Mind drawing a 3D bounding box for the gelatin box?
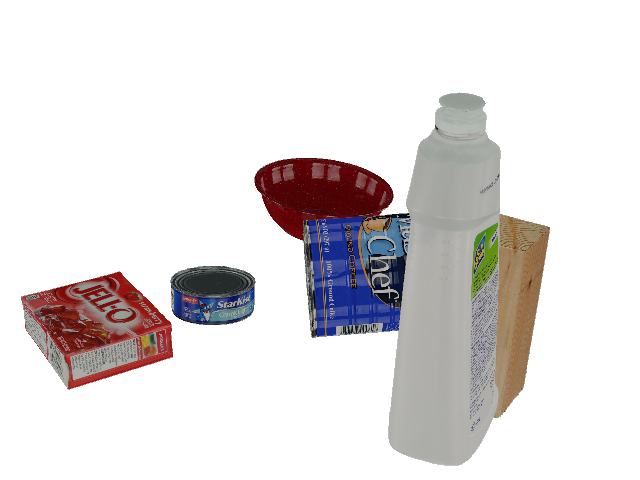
[{"bbox_3d":[-0.149,0.056,0.707,0.073,0.030,0.089,-15,30,-28],"label":"gelatin box"}]

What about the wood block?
[{"bbox_3d":[0.191,0.082,1.210,0.090,0.206,0.090,16,25,25],"label":"wood block"}]

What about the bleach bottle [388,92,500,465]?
[{"bbox_3d":[0.088,0.022,0.708,0.068,0.251,0.102,11,30,19],"label":"bleach bottle"}]

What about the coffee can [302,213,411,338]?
[{"bbox_3d":[0.058,0.028,0.916,0.140,0.103,0.103,-4,0,-2],"label":"coffee can"}]

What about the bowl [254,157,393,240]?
[{"bbox_3d":[0.001,-0.040,1.234,0.162,0.055,0.162,6,27,-3],"label":"bowl"}]

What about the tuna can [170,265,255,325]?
[{"bbox_3d":[-0.109,0.055,1.082,0.086,0.034,0.086,2,18,-1],"label":"tuna can"}]
